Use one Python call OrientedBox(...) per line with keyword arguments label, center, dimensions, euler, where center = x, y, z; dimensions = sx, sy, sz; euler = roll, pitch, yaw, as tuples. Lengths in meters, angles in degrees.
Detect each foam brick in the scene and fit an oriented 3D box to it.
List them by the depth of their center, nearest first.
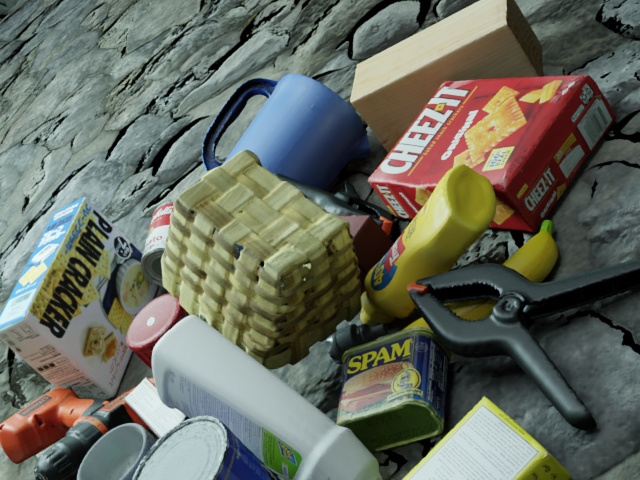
OrientedBox(label="foam brick", center=(0.043, 0.017, 1.112), dimensions=(0.053, 0.078, 0.051), euler=(2, 52, 50))

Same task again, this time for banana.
OrientedBox(label="banana", center=(0.150, 0.054, 0.988), dimensions=(0.198, 0.037, 0.069), euler=(-36, 5, 2))

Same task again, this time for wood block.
OrientedBox(label="wood block", center=(0.150, -0.199, 1.263), dimensions=(0.206, 0.090, 0.090), euler=(-24, 33, 27))

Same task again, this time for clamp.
OrientedBox(label="clamp", center=(0.165, 0.074, 0.899), dimensions=(0.210, 0.036, 0.164), euler=(6, 52, 30))
OrientedBox(label="clamp", center=(0.032, -0.037, 1.207), dimensions=(0.172, 0.120, 0.039), euler=(32, 119, 41))

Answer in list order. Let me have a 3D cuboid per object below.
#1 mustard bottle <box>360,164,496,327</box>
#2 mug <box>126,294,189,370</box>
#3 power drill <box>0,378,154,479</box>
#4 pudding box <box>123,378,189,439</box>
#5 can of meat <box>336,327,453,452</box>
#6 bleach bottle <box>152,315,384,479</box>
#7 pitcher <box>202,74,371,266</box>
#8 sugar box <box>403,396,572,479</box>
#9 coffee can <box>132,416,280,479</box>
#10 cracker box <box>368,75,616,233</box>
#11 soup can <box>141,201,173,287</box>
OrientedBox(label="mustard bottle", center=(0.093, 0.020, 1.024), dimensions=(0.192, 0.058, 0.096), euler=(-54, 10, 37))
OrientedBox(label="mug", center=(-0.159, 0.106, 1.218), dimensions=(0.093, 0.081, 0.117), euler=(5, 53, 51))
OrientedBox(label="power drill", center=(-0.276, 0.215, 1.183), dimensions=(0.188, 0.057, 0.184), euler=(-7, 17, 43))
OrientedBox(label="pudding box", center=(-0.141, 0.194, 1.073), dimensions=(0.039, 0.090, 0.114), euler=(-47, 31, -14))
OrientedBox(label="can of meat", center=(0.065, 0.136, 0.952), dimensions=(0.102, 0.057, 0.084), euler=(-22, 37, 29))
OrientedBox(label="bleach bottle", center=(-0.038, 0.167, 0.942), dimensions=(0.251, 0.102, 0.068), euler=(31, 57, 27))
OrientedBox(label="pitcher", center=(-0.068, -0.080, 1.309), dimensions=(0.149, 0.145, 0.242), euler=(14, 63, 53))
OrientedBox(label="sugar box", center=(0.099, 0.213, 0.823), dimensions=(0.176, 0.048, 0.093), euler=(-46, 30, -2))
OrientedBox(label="coffee can", center=(-0.077, 0.231, 0.902), dimensions=(0.103, 0.140, 0.103), euler=(-29, 32, 19))
OrientedBox(label="cracker box", center=(0.174, -0.095, 1.117), dimensions=(0.164, 0.072, 0.214), euler=(-51, 31, -20))
OrientedBox(label="soup can", center=(-0.195, 0.006, 1.406), dimensions=(0.069, 0.068, 0.102), euler=(-27, 33, 23))
